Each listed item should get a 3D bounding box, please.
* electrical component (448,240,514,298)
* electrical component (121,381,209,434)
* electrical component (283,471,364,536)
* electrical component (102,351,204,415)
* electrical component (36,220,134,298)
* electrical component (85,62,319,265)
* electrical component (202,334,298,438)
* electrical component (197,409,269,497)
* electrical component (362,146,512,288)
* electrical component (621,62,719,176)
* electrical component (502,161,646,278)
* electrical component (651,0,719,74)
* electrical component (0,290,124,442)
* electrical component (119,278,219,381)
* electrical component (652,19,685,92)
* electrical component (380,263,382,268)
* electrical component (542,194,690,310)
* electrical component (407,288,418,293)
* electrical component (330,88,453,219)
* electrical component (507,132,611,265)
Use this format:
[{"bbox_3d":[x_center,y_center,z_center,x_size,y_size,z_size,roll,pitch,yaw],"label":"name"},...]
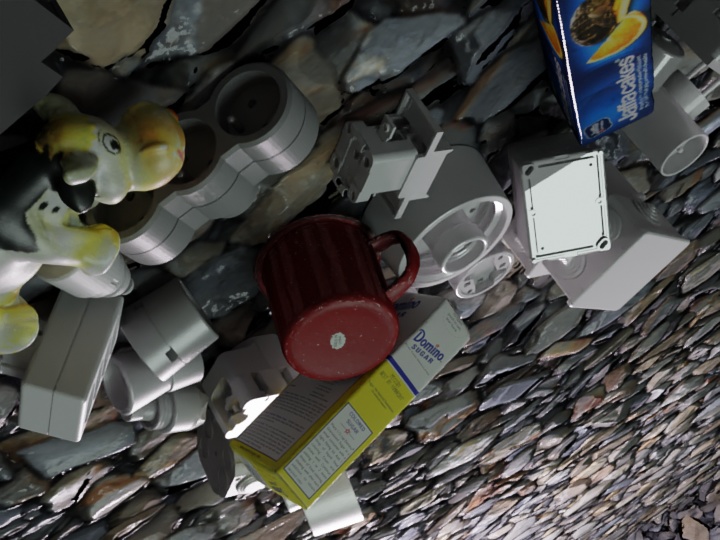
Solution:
[{"bbox_3d":[0.089,-0.013,0.870,0.055,0.047,0.055,-25,151,-15],"label":"electrical component"},{"bbox_3d":[-0.148,0.101,0.805,0.062,0.043,0.043,-2,139,-44],"label":"electrical component"},{"bbox_3d":[-0.046,0.194,1.000,0.060,0.108,0.108,-23,151,-8],"label":"electrical component"},{"bbox_3d":[-0.145,0.072,0.765,0.065,0.044,0.044,-18,149,-36],"label":"electrical component"},{"bbox_3d":[-0.158,-0.003,0.630,0.040,0.040,0.078,-37,152,6],"label":"electrical component"},{"bbox_3d":[-0.083,-0.053,0.616,0.138,0.052,0.074,-36,153,6],"label":"electrical component"},{"bbox_3d":[-0.074,0.088,0.849,0.089,0.055,0.050,-7,142,-42],"label":"electrical component"},{"bbox_3d":[-0.098,0.147,0.895,0.051,0.080,0.080,-8,143,-32],"label":"electrical component"},{"bbox_3d":[0.062,-0.032,0.796,0.108,0.060,0.108,-26,152,-15],"label":"electrical component"},{"bbox_3d":[0.237,-0.125,0.817,0.079,0.077,0.044,-41,151,14],"label":"electrical component"},{"bbox_3d":[0.179,-0.045,0.913,0.100,0.048,0.099,-10,144,-38],"label":"electrical component"},{"bbox_3d":[0.263,-0.176,0.749,0.061,0.089,0.150,-47,150,24],"label":"electrical component"},{"bbox_3d":[-0.193,0.050,0.651,0.076,0.083,0.047,16,137,-7],"label":"electrical component"},{"bbox_3d":[-0.127,0.038,0.715,0.047,0.055,0.055,-35,153,-4],"label":"electrical component"},{"bbox_3d":[0.203,-0.144,0.789,0.040,0.040,0.078,-5,141,-43],"label":"electrical component"},{"bbox_3d":[0.000,0.000,0.810,0.035,0.035,0.061,-25,149,-16],"label":"electrical component"},{"bbox_3d":[0.209,-0.014,0.885,0.100,0.048,0.099,6,133,-51],"label":"electrical component"},{"bbox_3d":[0.010,0.061,0.903,0.100,0.048,0.099,-18,149,-27],"label":"electrical component"},{"bbox_3d":[0.018,-0.074,0.704,0.064,0.042,0.081,-11,145,-31],"label":"electrical component"},{"bbox_3d":[0.150,-0.051,0.813,0.062,0.061,0.096,-11,114,0],"label":"electrical component"}]
